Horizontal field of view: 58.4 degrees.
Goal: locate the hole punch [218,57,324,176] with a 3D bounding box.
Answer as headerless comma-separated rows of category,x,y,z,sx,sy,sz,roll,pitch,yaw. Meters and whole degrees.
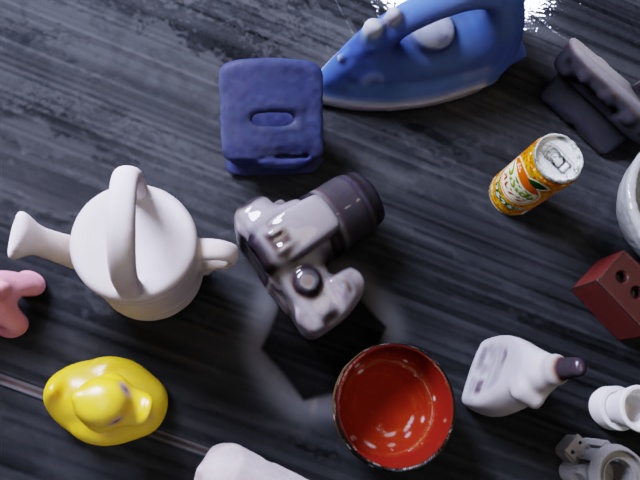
hole punch,-0.047,-0.122,0.581,0.109,0.091,0.101,-4,75,-10

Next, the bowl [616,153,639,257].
bowl,0.396,-0.027,0.638,0.167,0.074,0.167,3,74,-9

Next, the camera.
camera,0.005,0.002,0.550,0.137,0.100,0.143,-33,82,-16

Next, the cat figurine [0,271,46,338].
cat figurine,-0.316,0.035,0.479,0.128,0.117,0.067,12,73,-6

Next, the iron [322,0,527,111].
iron,0.112,-0.220,0.608,0.258,0.141,0.118,-21,79,-14

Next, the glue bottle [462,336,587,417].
glue bottle,0.182,0.119,0.510,0.037,0.173,0.078,27,72,-1

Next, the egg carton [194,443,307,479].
egg carton,-0.048,0.249,0.490,0.150,0.069,0.107,27,72,-1

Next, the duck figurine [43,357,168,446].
duck figurine,-0.186,0.137,0.489,0.104,0.086,0.077,13,73,-5

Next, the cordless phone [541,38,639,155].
cordless phone,0.343,-0.186,0.614,0.147,0.185,0.094,40,73,3

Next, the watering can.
watering can,-0.159,0.007,0.473,0.173,0.194,0.101,-18,78,-14
